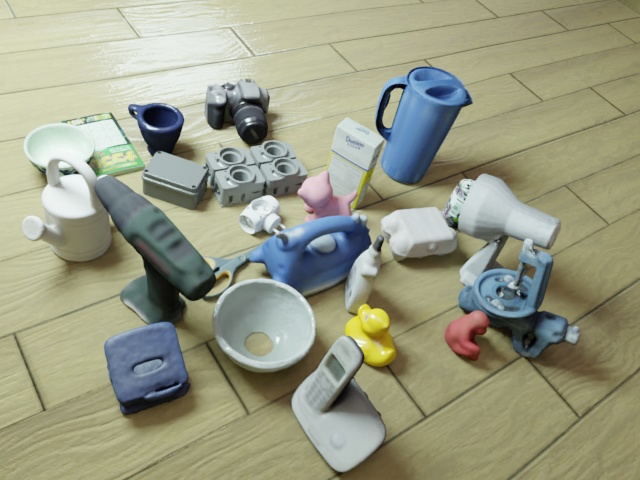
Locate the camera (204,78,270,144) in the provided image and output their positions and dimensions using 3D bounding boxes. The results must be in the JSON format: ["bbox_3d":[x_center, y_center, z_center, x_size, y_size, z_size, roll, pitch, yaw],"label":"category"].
[{"bbox_3d":[-0.173,-0.285,1.264,0.143,0.101,0.136,-4,51,-20],"label":"camera"}]

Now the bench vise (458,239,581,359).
[{"bbox_3d":[0.375,0.096,1.018,0.207,0.220,0.121,19,47,0],"label":"bench vise"}]

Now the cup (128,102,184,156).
[{"bbox_3d":[-0.336,-0.220,1.161,0.117,0.095,0.092,23,47,4],"label":"cup"}]

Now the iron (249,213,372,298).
[{"bbox_3d":[0.010,0.004,1.039,0.259,0.141,0.118,-18,57,-30],"label":"iron"}]

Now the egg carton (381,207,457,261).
[{"bbox_3d":[0.201,-0.011,1.160,0.151,0.069,0.107,-7,52,-22],"label":"egg carton"}]

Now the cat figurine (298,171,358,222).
[{"bbox_3d":[0.013,-0.084,1.133,0.128,0.118,0.067,6,48,-12],"label":"cat figurine"}]

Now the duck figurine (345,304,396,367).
[{"bbox_3d":[0.094,0.156,0.969,0.078,0.086,0.104,-22,59,-32],"label":"duck figurine"}]

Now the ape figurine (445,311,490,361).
[{"bbox_3d":[0.268,0.161,1.015,0.076,0.092,0.078,31,48,11],"label":"ape figurine"}]

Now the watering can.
[{"bbox_3d":[-0.398,-0.055,0.928,0.101,0.194,0.173,12,47,-6],"label":"watering can"}]

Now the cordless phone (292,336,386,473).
[{"bbox_3d":[0.039,0.231,0.818,0.094,0.185,0.147,-25,61,-33],"label":"cordless phone"}]

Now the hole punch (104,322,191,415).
[{"bbox_3d":[-0.249,0.185,0.834,0.109,0.091,0.101,-14,55,-27],"label":"hole punch"}]

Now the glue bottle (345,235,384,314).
[{"bbox_3d":[0.081,0.052,0.997,0.037,0.173,0.078,10,48,-8],"label":"glue bottle"}]

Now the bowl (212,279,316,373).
[{"bbox_3d":[-0.094,0.149,0.925,0.167,0.075,0.167,9,48,-10],"label":"bowl"}]

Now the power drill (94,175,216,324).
[{"bbox_3d":[-0.260,0.033,0.884,0.229,0.208,0.076,36,49,15],"label":"power drill"}]

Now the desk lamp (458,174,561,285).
[{"bbox_3d":[0.348,0.003,1.096,0.203,0.213,0.118,38,50,17],"label":"desk lamp"}]
